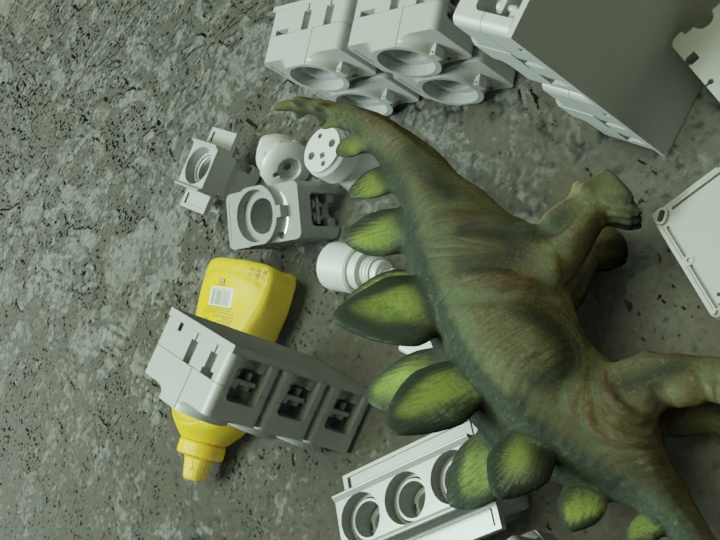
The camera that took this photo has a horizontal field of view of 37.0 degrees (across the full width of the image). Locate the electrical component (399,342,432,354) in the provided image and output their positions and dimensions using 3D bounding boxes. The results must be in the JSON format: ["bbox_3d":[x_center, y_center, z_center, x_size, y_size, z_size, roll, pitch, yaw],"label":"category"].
[{"bbox_3d":[0.077,0.037,0.759,0.047,0.066,0.076,25,92,46],"label":"electrical component"}]

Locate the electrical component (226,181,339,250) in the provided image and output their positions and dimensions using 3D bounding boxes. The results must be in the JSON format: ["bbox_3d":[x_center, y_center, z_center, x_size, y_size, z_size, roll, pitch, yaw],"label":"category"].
[{"bbox_3d":[-0.071,-0.047,0.934,0.089,0.056,0.050,-8,86,42],"label":"electrical component"}]

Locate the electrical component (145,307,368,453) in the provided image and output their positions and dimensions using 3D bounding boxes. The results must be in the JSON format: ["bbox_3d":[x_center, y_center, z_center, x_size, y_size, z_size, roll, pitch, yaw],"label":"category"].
[{"bbox_3d":[-0.077,0.090,0.823,0.089,0.150,0.061,24,90,47],"label":"electrical component"}]

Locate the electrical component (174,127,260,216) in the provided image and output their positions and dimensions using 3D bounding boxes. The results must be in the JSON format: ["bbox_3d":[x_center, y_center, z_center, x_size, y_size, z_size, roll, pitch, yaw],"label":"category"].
[{"bbox_3d":[-0.132,-0.089,1.012,0.042,0.064,0.081,23,90,46],"label":"electrical component"}]

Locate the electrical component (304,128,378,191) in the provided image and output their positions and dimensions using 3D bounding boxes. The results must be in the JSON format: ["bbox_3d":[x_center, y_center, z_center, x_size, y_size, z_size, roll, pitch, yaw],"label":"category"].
[{"bbox_3d":[-0.013,-0.091,0.906,0.045,0.055,0.045,-19,61,38],"label":"electrical component"}]

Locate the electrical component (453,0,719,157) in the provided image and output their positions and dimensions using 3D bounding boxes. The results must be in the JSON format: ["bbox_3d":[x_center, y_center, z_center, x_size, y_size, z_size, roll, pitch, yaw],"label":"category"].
[{"bbox_3d":[0.151,-0.160,0.683,0.060,0.186,0.105,29,94,46],"label":"electrical component"}]

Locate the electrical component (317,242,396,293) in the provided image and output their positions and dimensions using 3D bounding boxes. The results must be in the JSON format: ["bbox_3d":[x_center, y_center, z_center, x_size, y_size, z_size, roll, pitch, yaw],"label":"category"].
[{"bbox_3d":[0.000,0.000,0.866,0.078,0.040,0.040,10,80,45],"label":"electrical component"}]

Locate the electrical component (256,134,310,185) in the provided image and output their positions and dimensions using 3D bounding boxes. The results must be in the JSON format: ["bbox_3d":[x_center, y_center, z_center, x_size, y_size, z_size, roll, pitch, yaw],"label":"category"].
[{"bbox_3d":[-0.075,-0.104,0.980,0.048,0.048,0.062,-55,36,12],"label":"electrical component"}]

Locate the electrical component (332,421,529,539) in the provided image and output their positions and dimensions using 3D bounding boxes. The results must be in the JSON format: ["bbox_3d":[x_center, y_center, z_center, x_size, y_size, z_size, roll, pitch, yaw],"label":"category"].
[{"bbox_3d":[0.049,0.160,0.737,0.121,0.063,0.078,-31,54,31],"label":"electrical component"}]

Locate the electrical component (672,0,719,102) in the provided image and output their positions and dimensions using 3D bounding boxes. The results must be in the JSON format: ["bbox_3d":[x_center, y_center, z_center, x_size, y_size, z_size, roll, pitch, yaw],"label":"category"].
[{"bbox_3d":[0.247,-0.120,0.668,0.050,0.056,0.089,-43,49,23],"label":"electrical component"}]

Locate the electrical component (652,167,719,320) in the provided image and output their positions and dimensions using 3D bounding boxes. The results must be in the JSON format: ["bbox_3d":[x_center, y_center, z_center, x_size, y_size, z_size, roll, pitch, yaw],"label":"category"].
[{"bbox_3d":[0.230,-0.007,0.634,0.062,0.061,0.096,-40,50,25],"label":"electrical component"}]

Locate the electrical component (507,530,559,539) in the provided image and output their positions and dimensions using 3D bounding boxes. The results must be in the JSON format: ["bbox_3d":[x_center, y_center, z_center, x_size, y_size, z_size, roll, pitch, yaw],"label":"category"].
[{"bbox_3d":[0.087,0.236,0.649,0.150,0.089,0.062,-56,45,11],"label":"electrical component"}]

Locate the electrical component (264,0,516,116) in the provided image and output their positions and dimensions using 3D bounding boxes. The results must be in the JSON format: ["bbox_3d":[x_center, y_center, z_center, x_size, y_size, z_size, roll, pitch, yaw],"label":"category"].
[{"bbox_3d":[0.024,-0.177,0.869,0.186,0.105,0.060,0,73,44],"label":"electrical component"}]
